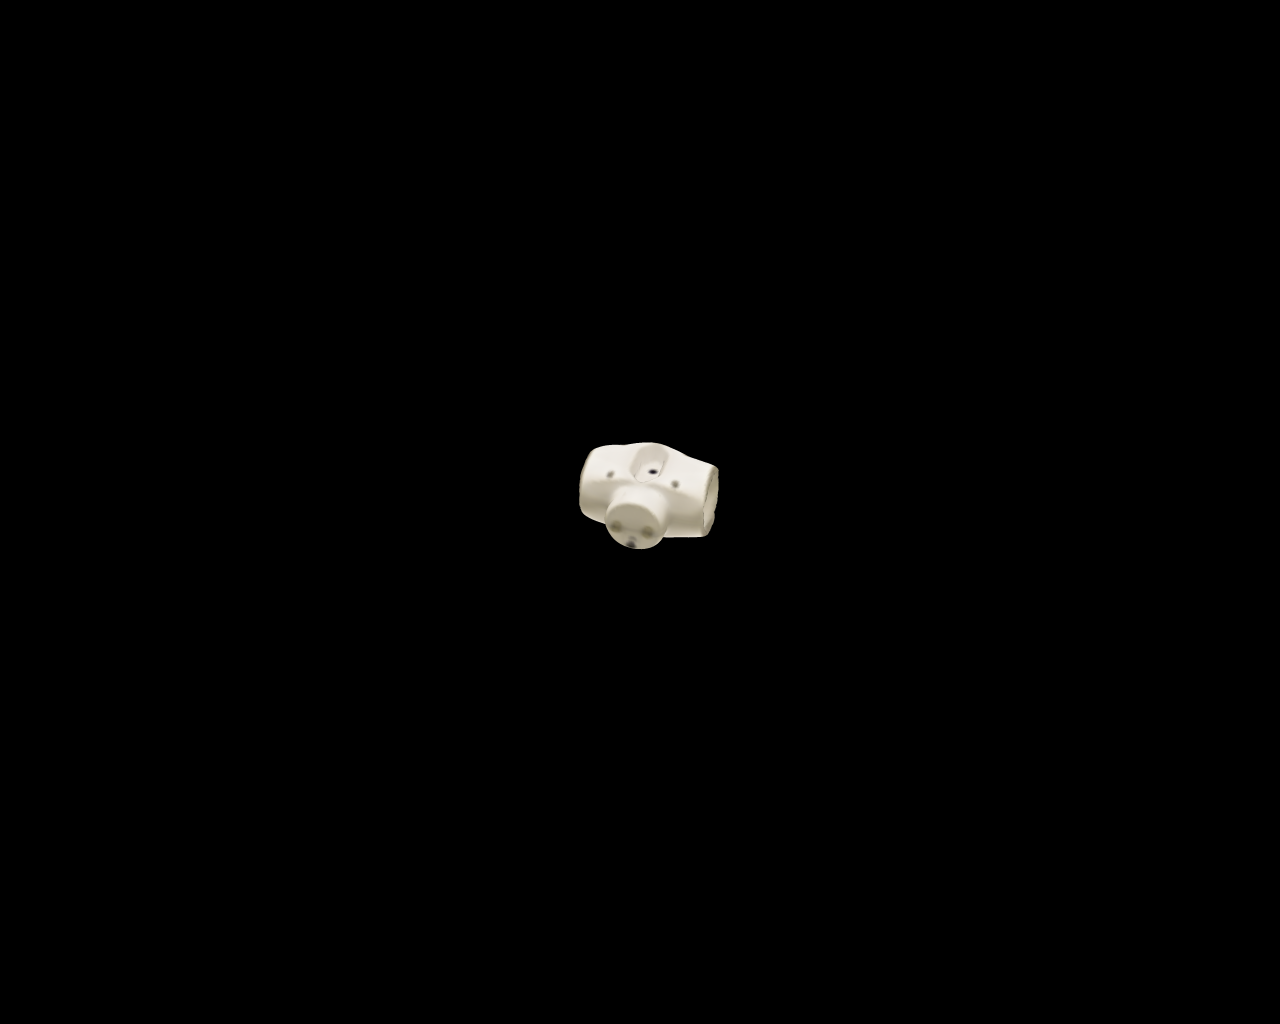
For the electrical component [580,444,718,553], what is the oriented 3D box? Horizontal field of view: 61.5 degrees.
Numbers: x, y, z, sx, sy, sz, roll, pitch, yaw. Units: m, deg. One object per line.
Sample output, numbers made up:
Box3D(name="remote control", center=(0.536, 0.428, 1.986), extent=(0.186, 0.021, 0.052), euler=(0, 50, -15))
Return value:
Box3D(name="electrical component", center=(0.001, -0.003, 0.650), extent=(0.077, 0.043, 0.079), euler=(11, 40, 13))
